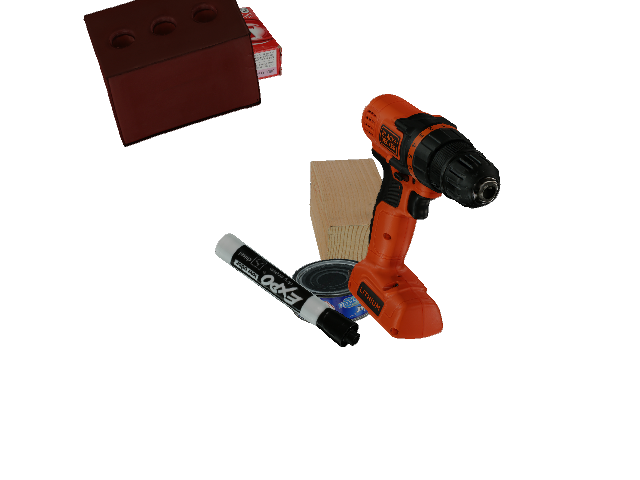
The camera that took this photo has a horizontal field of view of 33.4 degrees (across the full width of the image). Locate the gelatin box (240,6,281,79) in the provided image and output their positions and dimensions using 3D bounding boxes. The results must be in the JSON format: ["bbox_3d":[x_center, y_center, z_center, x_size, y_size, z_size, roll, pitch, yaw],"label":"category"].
[{"bbox_3d":[-0.085,-0.157,0.878,0.089,0.030,0.073,-15,43,-17],"label":"gelatin box"}]

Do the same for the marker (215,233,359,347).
[{"bbox_3d":[-0.022,0.034,0.721,0.121,0.020,0.020,35,16,24],"label":"marker"}]

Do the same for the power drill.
[{"bbox_3d":[0.083,-0.014,0.907,0.057,0.188,0.185,-3,26,-23],"label":"power drill"}]

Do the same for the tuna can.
[{"bbox_3d":[0.013,0.050,1.076,0.086,0.034,0.086,-4,24,2],"label":"tuna can"}]

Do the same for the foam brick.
[{"bbox_3d":[-0.077,-0.094,0.558,0.078,0.053,0.051,-19,-35,-8],"label":"foam brick"}]

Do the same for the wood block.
[{"bbox_3d":[0.041,-0.026,1.398,0.090,0.090,0.206,-2,27,-6],"label":"wood block"}]
